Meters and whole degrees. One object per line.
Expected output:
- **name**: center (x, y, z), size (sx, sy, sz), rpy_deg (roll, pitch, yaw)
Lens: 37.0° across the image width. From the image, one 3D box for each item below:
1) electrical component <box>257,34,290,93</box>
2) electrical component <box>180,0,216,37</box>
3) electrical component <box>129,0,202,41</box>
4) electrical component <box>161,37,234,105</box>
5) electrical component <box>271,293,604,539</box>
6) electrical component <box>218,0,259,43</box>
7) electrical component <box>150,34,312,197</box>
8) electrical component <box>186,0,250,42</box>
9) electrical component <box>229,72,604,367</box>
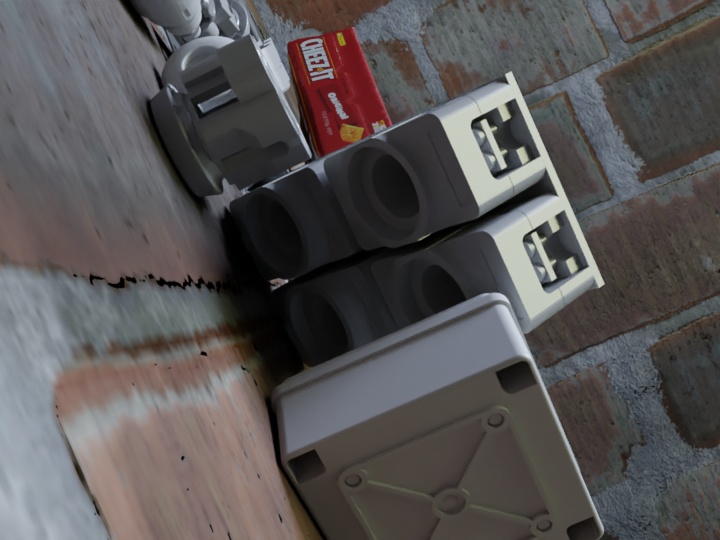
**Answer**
- **electrical component**: center (-0.098, -0.181, 0.904), size (0.138, 0.052, 0.073), rpy_deg (-107, 172, -74)
- **electrical component**: center (-0.119, -0.184, 0.708), size (0.061, 0.035, 0.035), rpy_deg (63, 1, 30)
- **electrical component**: center (-0.107, -0.155, 0.594), size (0.078, 0.040, 0.040), rpy_deg (61, 4, -62)
- **electrical component**: center (-0.078, -0.092, 0.586), size (0.062, 0.048, 0.048), rpy_deg (74, -7, -57)
- **electrical component**: center (0.033, 0.081, 0.457), size (0.056, 0.109, 0.108), rpy_deg (-105, 170, -61)
- **electrical component**: center (-0.118, -0.212, 0.843), size (0.076, 0.047, 0.065), rpy_deg (-111, 176, -49)
- **electrical component**: center (-0.062, -0.070, 0.513), size (0.078, 0.057, 0.058), rpy_deg (60, 5, -61)
- **electrical component**: center (-0.110, -0.183, 0.775), size (0.066, 0.048, 0.055), rpy_deg (66, 10, 25)
- **electrical component**: center (0.015, -0.014, 0.542), size (0.186, 0.060, 0.105), rpy_deg (-16, -78, 54)
